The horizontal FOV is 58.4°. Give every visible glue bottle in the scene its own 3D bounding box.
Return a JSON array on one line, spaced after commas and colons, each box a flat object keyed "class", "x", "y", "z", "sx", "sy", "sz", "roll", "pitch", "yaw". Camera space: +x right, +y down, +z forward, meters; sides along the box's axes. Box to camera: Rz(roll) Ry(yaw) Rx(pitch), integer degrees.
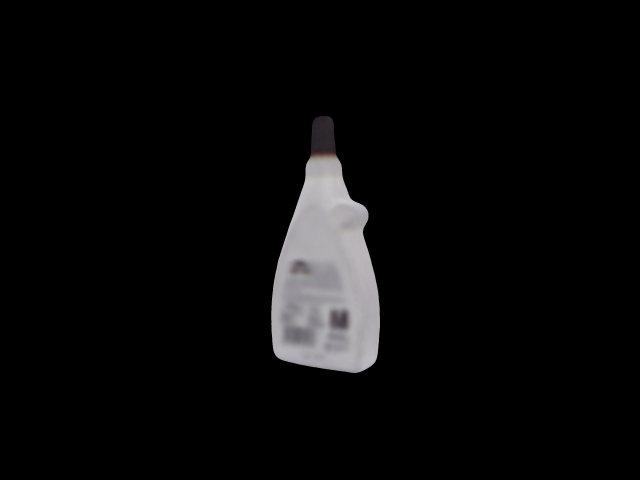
[{"class": "glue bottle", "x": 0.004, "y": 0.001, "z": 0.400, "sx": 0.078, "sy": 0.173, "sz": 0.037, "roll": 4, "pitch": 8, "yaw": 28}]
